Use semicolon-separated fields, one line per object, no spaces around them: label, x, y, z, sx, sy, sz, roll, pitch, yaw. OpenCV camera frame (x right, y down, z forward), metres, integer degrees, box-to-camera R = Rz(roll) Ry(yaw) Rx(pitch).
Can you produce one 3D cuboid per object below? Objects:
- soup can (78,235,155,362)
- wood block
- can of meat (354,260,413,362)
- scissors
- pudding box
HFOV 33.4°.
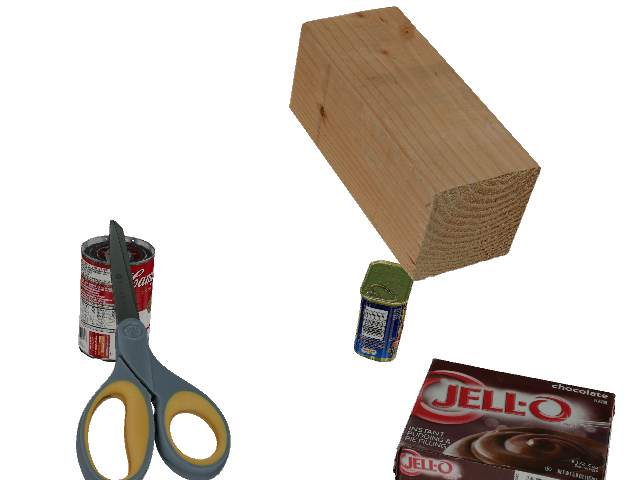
soup can;-0.192;0.055;1.001;0.068;0.102;0.068;6;21;-3
wood block;0.064;-0.080;0.813;0.090;0.091;0.206;-15;50;-24
can of meat;0.075;0.085;1.277;0.057;0.084;0.102;12;26;8
scissors;-0.097;0.068;0.649;0.096;0.201;0.016;13;-46;-11
pudding box;0.107;0.114;0.610;0.113;0.039;0.090;11;30;14
